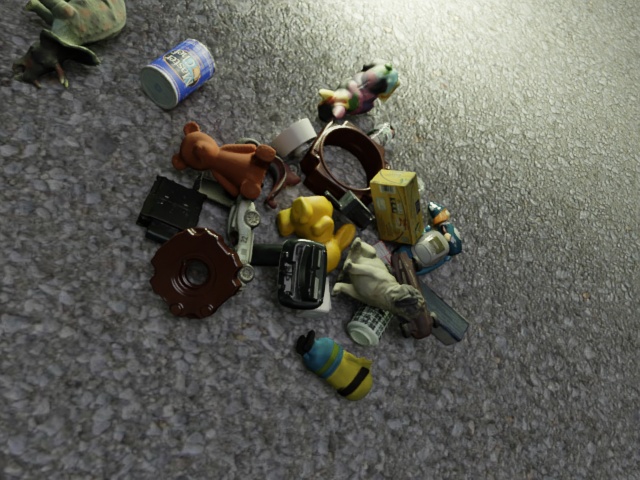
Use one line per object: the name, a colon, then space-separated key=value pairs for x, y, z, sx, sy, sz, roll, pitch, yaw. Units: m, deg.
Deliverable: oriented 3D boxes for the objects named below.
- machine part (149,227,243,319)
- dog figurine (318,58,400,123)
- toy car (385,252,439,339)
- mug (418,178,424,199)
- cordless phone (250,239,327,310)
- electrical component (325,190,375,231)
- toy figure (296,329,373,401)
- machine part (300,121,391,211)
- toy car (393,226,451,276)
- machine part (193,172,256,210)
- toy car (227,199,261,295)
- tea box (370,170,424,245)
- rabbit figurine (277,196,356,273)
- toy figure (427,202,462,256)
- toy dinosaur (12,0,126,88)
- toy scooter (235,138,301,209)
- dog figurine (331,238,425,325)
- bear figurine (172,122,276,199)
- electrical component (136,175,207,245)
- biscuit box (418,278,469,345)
machine part: x=-0.239 y=0.064 z=1.039 sx=0.179 sy=0.056 sz=0.179 roll=0 pitch=89 yaw=-1
dog figurine: x=0.089 y=-0.381 z=1.398 sx=0.108 sy=0.191 sz=0.219 roll=57 pitch=40 yaw=-2
toy car: x=0.210 y=0.127 z=1.230 sx=0.089 sy=0.053 sz=0.202 roll=-14 pitch=87 yaw=-10
mug: x=0.208 y=-0.122 z=1.378 sx=0.109 sy=0.107 sz=0.081 roll=14 pitch=61 yaw=-24
cordless phone: x=-0.080 y=0.069 z=1.125 sx=0.088 sy=0.184 sz=0.146 roll=28 pitch=65 yaw=-66
electrical component: x=0.067 y=-0.081 z=1.238 sx=0.048 sy=0.075 sz=0.119 roll=-43 pitch=106 yaw=8
toy figure: x=0.030 y=0.264 z=1.124 sx=0.180 sy=0.082 sz=0.089 roll=35 pitch=68 yaw=-15
machine part: x=0.065 y=-0.184 z=1.344 sx=0.201 sy=0.087 sz=0.201 roll=36 pitch=55 yaw=-9
toy car: x=0.266 y=0.024 z=1.345 sx=0.161 sy=0.103 sz=0.109 roll=-25 pitch=80 yaw=-36
machine part: x=-0.213 y=-0.094 z=1.185 sx=0.139 sy=0.039 sz=0.084 roll=27 pitch=63 yaw=-17
toy car: x=-0.167 y=0.016 z=1.120 sx=0.056 sy=0.073 sz=0.201 roll=13 pitch=74 yaw=-28
tea box: x=0.188 y=-0.079 z=1.299 sx=0.068 sy=0.098 sz=0.169 roll=-48 pitch=137 yaw=-39
rabbit figurine: x=-0.002 y=-0.004 z=1.216 sx=0.162 sy=0.122 sz=0.173 roll=-1 pitch=65 yaw=-45
toy figure: x=0.332 y=-0.032 z=1.432 sx=0.058 sy=0.064 sz=0.154 roll=-16 pitch=79 yaw=-15
toy dinosaur: x=-0.503 y=-0.487 z=1.171 sx=0.192 sy=0.131 sz=0.405 roll=45 pitch=50 yaw=-17
toy scooter: x=-0.131 y=-0.146 z=1.232 sx=0.184 sy=0.075 sz=0.135 roll=22 pitch=63 yaw=-22
dog figurine: x=0.139 y=0.089 z=1.182 sx=0.191 sy=0.121 sz=0.172 roll=23 pitch=44 yaw=0
bear figurine: x=-0.205 y=-0.169 z=1.120 sx=0.196 sy=0.132 sz=0.120 roll=25 pitch=86 yaw=-13
electrical component: x=-0.307 y=-0.053 z=1.105 sx=0.115 sy=0.058 sz=0.134 roll=21 pitch=59 yaw=-16
biscuit box: x=0.263 y=0.165 z=1.303 sx=0.202 sy=0.059 sz=0.063 roll=42 pitch=57 yaw=-5
